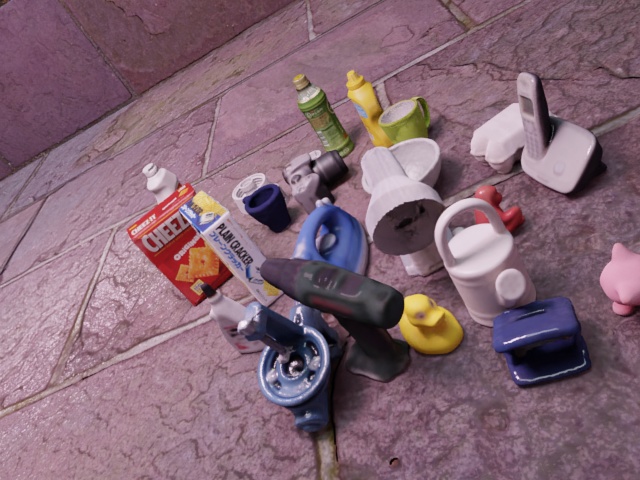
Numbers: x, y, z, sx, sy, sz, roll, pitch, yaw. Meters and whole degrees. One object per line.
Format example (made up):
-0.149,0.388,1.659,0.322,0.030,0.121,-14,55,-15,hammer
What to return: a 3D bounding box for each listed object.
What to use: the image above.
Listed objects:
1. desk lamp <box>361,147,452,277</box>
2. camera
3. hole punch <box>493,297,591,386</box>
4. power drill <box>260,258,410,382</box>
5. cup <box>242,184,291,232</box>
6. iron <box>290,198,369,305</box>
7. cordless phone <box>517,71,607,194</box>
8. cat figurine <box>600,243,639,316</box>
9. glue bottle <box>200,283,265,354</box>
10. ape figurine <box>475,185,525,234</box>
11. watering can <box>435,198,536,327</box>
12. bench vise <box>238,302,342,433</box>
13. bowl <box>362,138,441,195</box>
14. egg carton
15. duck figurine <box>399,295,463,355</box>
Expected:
0.139,-0.039,0.927,0.118,0.214,0.203,-28,34,10,desk lamp
-0.006,-0.147,1.298,0.137,0.101,0.143,-32,33,4,camera
0.272,0.116,0.726,0.108,0.091,0.101,-21,35,20,hole punch
0.036,0.111,0.832,0.228,0.209,0.076,4,49,44,power drill
-0.119,-0.065,1.298,0.117,0.095,0.092,3,49,44,cup
0.010,0.004,1.054,0.118,0.142,0.258,-14,38,29,iron
0.373,-0.176,0.922,0.094,0.185,0.147,-36,33,-2,cordless phone
0.389,0.040,0.695,0.128,0.118,0.067,-44,34,-14,cat figurine
-0.156,0.134,1.005,0.078,0.174,0.037,-18,37,24,glue bottle
0.281,-0.050,0.930,0.076,0.092,0.077,-36,33,-2,ape figurine
0.226,0.026,0.786,0.101,0.195,0.172,-45,34,-15,watering can
-0.055,0.150,0.852,0.121,0.220,0.207,-31,33,6,bench vise
0.171,-0.123,1.134,0.167,0.075,0.167,-23,35,17,bowl
0.358,-0.193,1.064,0.150,0.070,0.107,-37,33,-3,egg carton
0.151,0.113,0.841,0.077,0.086,0.104,-47,35,-18,duck figurine
